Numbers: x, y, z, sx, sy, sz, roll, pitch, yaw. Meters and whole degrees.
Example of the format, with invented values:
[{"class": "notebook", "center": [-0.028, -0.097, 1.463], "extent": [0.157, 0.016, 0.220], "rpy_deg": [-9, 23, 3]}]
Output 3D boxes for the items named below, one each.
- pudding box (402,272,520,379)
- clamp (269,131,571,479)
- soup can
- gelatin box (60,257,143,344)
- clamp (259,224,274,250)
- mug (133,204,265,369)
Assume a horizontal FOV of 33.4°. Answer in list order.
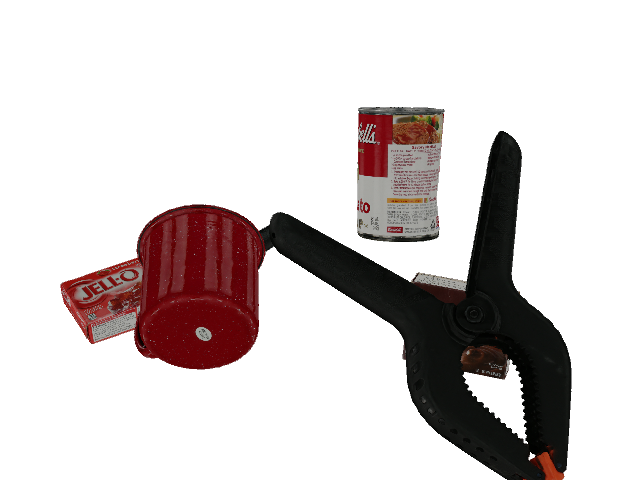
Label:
[{"class": "pudding box", "center": [0.147, 0.088, 1.118], "extent": [0.113, 0.090, 0.039], "rpy_deg": [9, 21, 13]}, {"class": "clamp", "center": [0.071, 0.046, 0.608], "extent": [0.164, 0.210, 0.036], "rpy_deg": [-14, -19, -12]}, {"class": "soup can", "center": [0.063, -0.054, 0.848], "extent": [0.068, 0.102, 0.068], "rpy_deg": [0, 9, 0]}, {"class": "gelatin box", "center": [-0.196, 0.056, 1.031], "extent": [0.089, 0.030, 0.073], "rpy_deg": [-19, 39, -24]}, {"class": "clamp", "center": [-0.107, 0.023, 1.242], "extent": [0.120, 0.039, 0.171], "rpy_deg": [-7, 37, 22]}, {"class": "mug", "center": [-0.093, 0.042, 0.753], "extent": [0.117, 0.081, 0.093], "rpy_deg": [-35, -52, 28]}]
